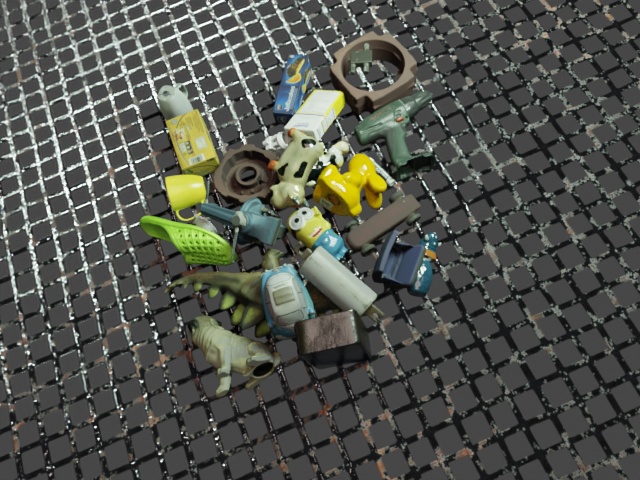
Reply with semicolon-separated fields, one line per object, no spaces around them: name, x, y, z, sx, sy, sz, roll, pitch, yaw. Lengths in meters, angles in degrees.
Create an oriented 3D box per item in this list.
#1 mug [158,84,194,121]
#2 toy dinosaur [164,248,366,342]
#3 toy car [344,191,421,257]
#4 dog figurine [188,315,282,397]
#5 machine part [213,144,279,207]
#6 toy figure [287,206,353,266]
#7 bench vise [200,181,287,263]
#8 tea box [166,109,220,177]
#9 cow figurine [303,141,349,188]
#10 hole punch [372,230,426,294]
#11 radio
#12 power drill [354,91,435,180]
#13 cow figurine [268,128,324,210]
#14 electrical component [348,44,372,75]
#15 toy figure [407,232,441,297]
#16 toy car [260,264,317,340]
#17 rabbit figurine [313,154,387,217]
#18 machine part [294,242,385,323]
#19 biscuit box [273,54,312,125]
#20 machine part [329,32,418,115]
mug;-0.399;-0.384;1.485;0.081;0.107;0.109;19;74;12
toy dinosaur;-0.122;0.124;1.245;0.472;0.105;0.198;14;71;11
toy car;0.152;-0.040;1.303;0.202;0.053;0.089;-34;69;-10
dog figurine;-0.198;0.235;1.224;0.172;0.121;0.191;-3;43;-30
machine part;-0.185;-0.163;1.396;0.179;0.056;0.179;-2;68;5
toy figure;-0.005;-0.001;1.296;0.180;0.089;0.082;41;49;10
bench vise;-0.194;-0.046;1.271;0.241;0.223;0.128;20;104;20
tea box;-0.341;-0.255;1.446;0.098;0.068;0.170;-21;66;-2
cow figurine;0.000;-0.193;1.377;0.167;0.068;0.098;-16;73;4
hole punch;0.164;0.046;1.226;0.092;0.116;0.142;26;73;-19
radio;0.032;0.213;1.125;0.131;0.229;0.073;-12;67;7
power drill;0.218;-0.269;1.376;0.232;0.086;0.207;-22;71;0
cow figurine;-0.059;-0.161;1.310;0.127;0.085;0.195;34;97;22
electrical component;0.106;-0.475;1.411;0.063;0.021;0.094;1;69;8
toy figure;0.239;0.054;1.251;0.058;0.064;0.154;7;69;25
toy car;-0.070;0.128;1.145;0.109;0.103;0.161;-16;81;-5
rabbit figurine;0.087;-0.145;1.327;0.162;0.121;0.173;28;56;14
machine part;0.038;0.094;1.168;0.243;0.079;0.079;40;77;4
biscuit box;-0.076;-0.413;1.481;0.063;0.059;0.202;8;70;11
machine part;0.144;-0.446;1.453;0.201;0.087;0.201;-33;68;-5
